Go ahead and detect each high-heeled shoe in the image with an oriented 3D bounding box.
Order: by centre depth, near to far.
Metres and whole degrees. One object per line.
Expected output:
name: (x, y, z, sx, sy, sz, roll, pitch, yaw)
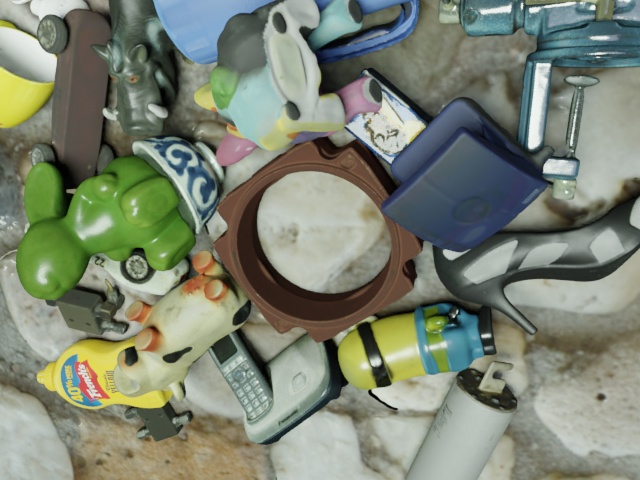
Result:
high-heeled shoe: (0.246, -0.012, 0.572, 0.249, 0.086, 0.145, -42, 67, 4)

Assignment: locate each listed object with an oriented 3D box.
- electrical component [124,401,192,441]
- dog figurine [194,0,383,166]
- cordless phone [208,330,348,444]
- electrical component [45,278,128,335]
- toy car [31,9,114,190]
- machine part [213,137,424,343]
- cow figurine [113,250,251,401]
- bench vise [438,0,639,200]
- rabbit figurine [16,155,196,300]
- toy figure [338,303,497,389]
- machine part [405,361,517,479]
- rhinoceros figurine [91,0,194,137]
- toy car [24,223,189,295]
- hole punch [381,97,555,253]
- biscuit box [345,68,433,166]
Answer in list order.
electrical component: (-0.229, 0.250, 0.762, 0.094, 0.021, 0.063, -22, 101, 18)
dog figurine: (-0.061, -0.128, 0.500, 0.219, 0.191, 0.108, -13, 102, 44)
cordless phone: (-0.065, 0.143, 0.673, 0.146, 0.088, 0.184, -41, 77, 20)
electrical component: (-0.309, 0.086, 0.717, 0.102, 0.045, 0.078, 8, 137, 12)
toy car: (-0.274, -0.155, 0.607, 0.053, 0.089, 0.202, 27, 114, 25)
machine part: (-0.001, -0.002, 0.602, 0.201, 0.087, 0.201, -33, 100, 19)
cow figurine: (-0.165, 0.114, 0.640, 0.195, 0.086, 0.127, -39, 139, 2)
bench vise: (0.213, -0.158, 0.493, 0.224, 0.129, 0.240, 4, 104, 13)
rabbit figurine: (-0.246, -0.019, 0.565, 0.159, 0.170, 0.121, 43, 157, 21)
toy figure: (0.108, 0.119, 0.616, 0.180, 0.089, 0.082, -11, 98, 17)
machine part: (0.168, 0.246, 0.651, 0.079, 0.079, 0.243, 21, 111, 4)
rhinoceros figurine: (-0.184, -0.204, 0.561, 0.073, 0.112, 0.190, 2, 100, 9)
toy car: (-0.261, 0.010, 0.664, 0.202, 0.073, 0.056, 19, 110, 5)
hole punch: (0.128, -0.048, 0.486, 0.116, 0.092, 0.142, 39, 122, -6)
biscuit box: (0.109, -0.092, 0.562, 0.202, 0.063, 0.059, 39, 112, -2)
